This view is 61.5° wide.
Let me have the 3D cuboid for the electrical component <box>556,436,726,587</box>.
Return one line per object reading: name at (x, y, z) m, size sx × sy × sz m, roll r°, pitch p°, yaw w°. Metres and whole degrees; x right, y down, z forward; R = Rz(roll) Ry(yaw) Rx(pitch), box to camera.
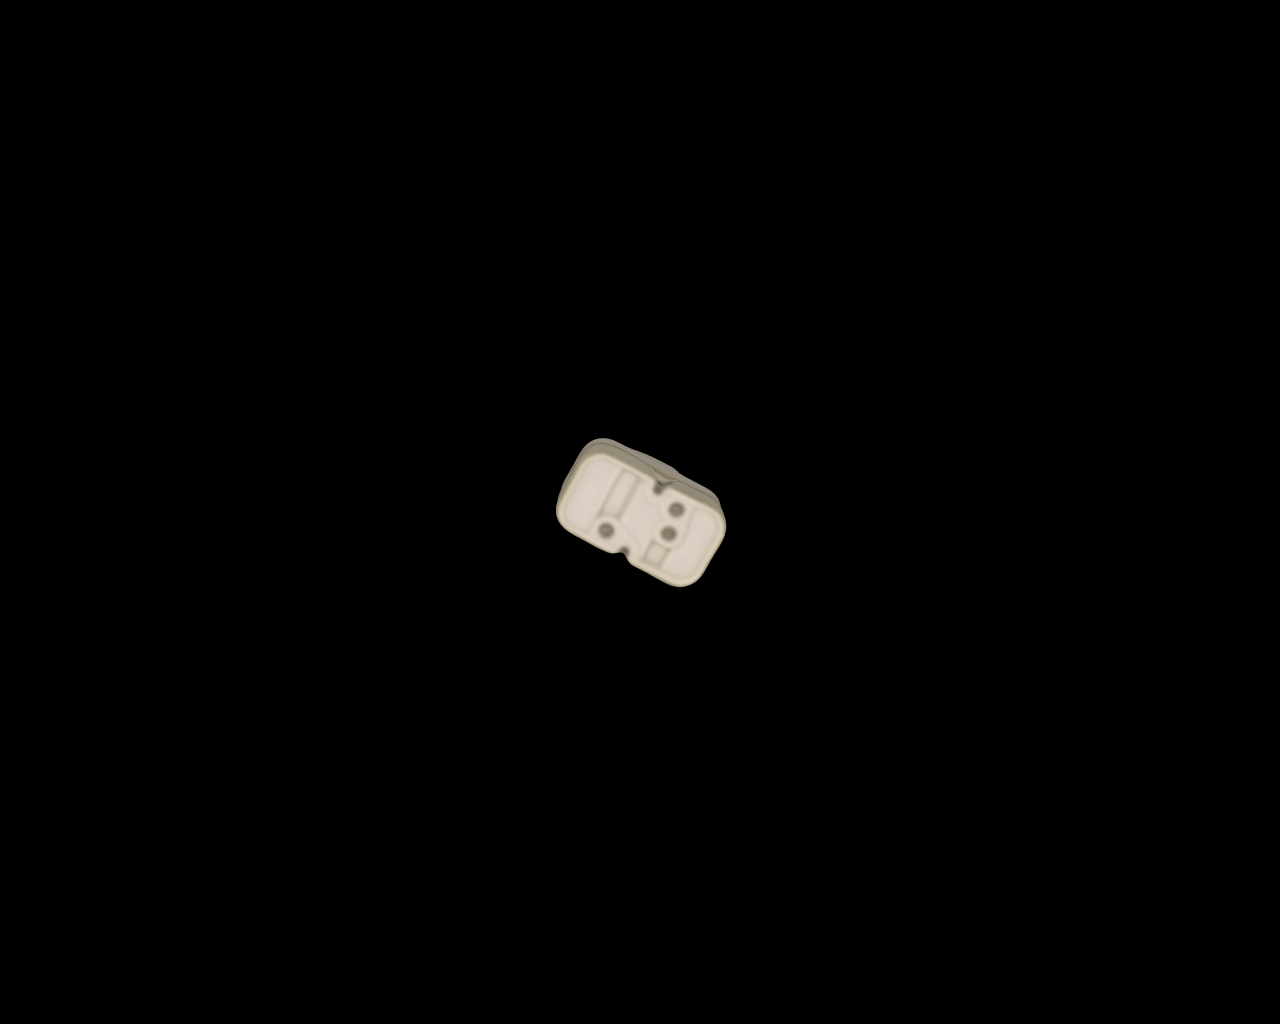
electrical component at (0.001, -0.003, 0.650) m, size 0.095 × 0.053 × 0.059 m, roll 27°, pitch 14°, yaw -7°
